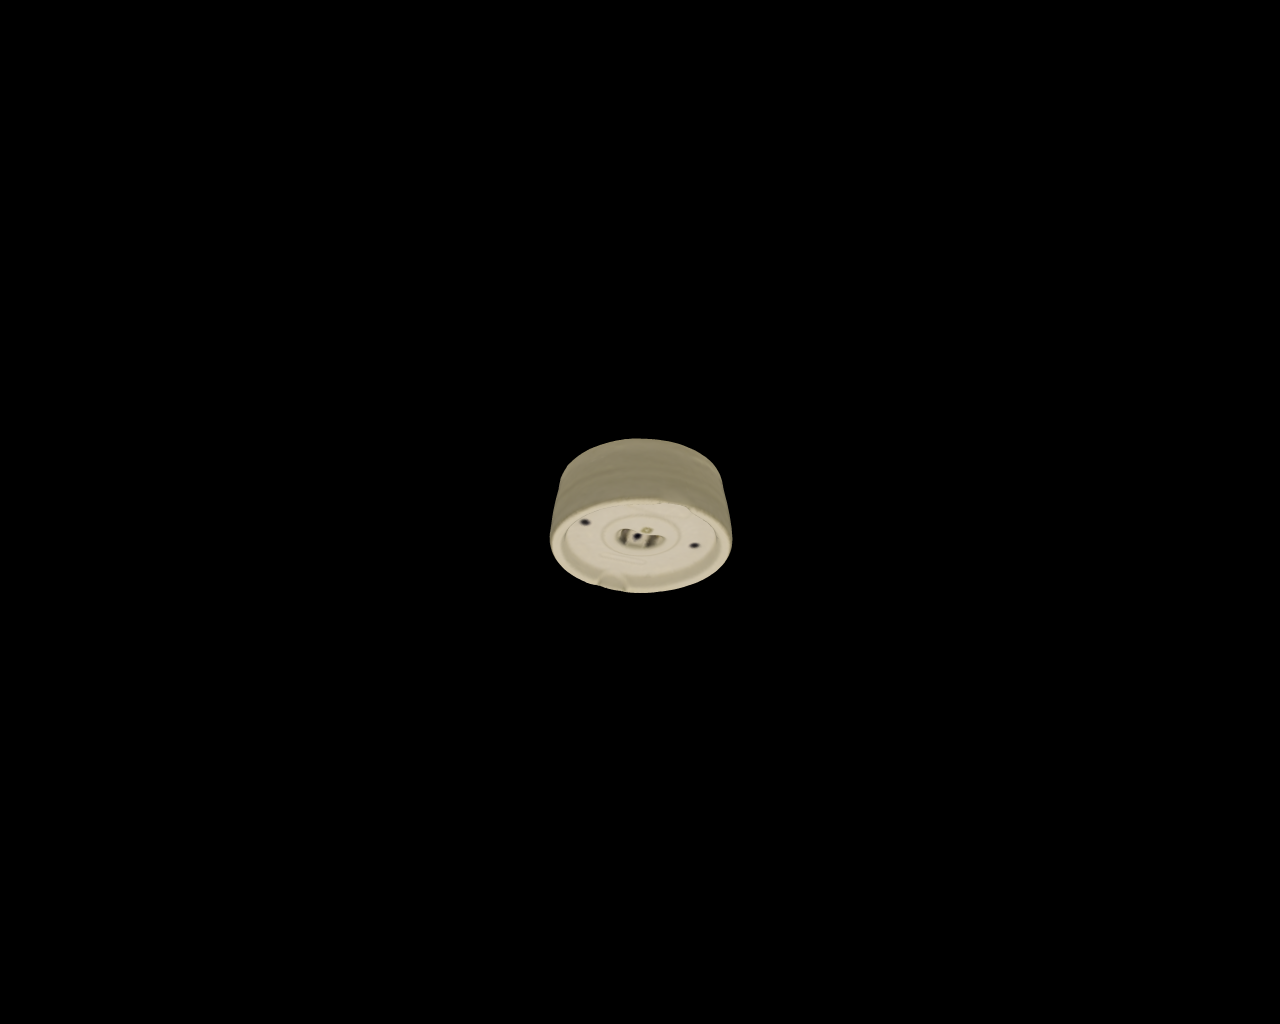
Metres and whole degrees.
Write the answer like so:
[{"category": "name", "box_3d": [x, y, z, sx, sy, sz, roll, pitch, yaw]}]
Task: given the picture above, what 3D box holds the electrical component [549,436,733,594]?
[{"category": "electrical component", "box_3d": [0.001, -0.003, 0.650, 0.108, 0.060, 0.108, 0, -33, 0]}]
